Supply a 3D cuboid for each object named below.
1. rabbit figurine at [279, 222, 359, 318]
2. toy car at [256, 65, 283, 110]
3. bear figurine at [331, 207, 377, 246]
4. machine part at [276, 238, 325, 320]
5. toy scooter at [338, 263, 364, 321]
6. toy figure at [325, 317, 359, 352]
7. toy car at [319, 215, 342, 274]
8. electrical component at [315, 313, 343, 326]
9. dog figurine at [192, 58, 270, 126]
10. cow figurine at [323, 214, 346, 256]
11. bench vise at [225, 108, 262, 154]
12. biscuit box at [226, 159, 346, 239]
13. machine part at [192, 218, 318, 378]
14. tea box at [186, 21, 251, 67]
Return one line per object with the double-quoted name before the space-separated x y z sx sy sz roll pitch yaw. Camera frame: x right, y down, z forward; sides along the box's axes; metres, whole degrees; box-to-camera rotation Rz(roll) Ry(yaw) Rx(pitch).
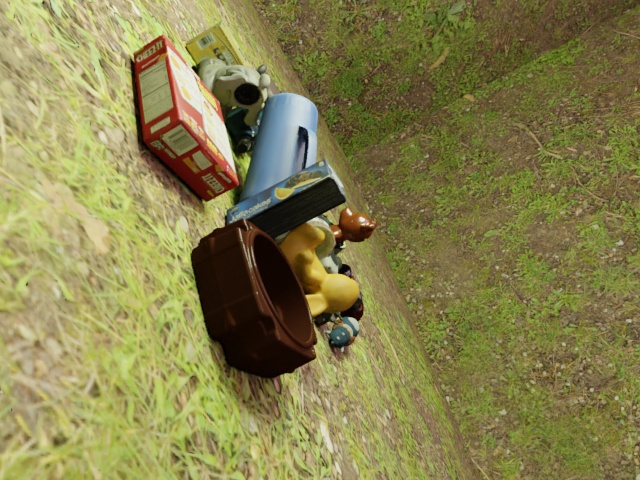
"rabbit figurine" -0.012 0.070 0.937 0.173 0.122 0.162 35 58 -8
"toy car" -0.116 -0.325 1.181 0.089 0.053 0.202 51 12 -28
"bear figurine" 0.035 -0.034 1.324 0.132 0.196 0.120 62 14 -2
"machine part" -0.040 0.075 1.086 0.179 0.056 0.179 60 10 -19
"toy scooter" 0.068 0.151 1.367 0.184 0.075 0.135 -119 -163 -58
"toy figure" 0.054 0.209 1.229 0.064 0.057 0.154 23 6 11
"toy car" -0.002 -0.003 1.156 0.073 0.056 0.202 53 16 -48
"electrical component" 0.012 0.154 1.179 0.078 0.045 0.102 67 11 8
"dog figurine" -0.179 -0.325 1.083 0.121 0.172 0.191 68 11 -48
"cow figurine" 0.011 -0.025 1.453 0.068 0.098 0.167 43 24 -49
"bench vise" -0.118 -0.227 1.269 0.240 0.129 0.224 54 19 -28
"biscuit box" -0.060 -0.057 0.900 0.062 0.203 0.059 54 16 -38
"machine part" -0.086 0.084 0.770 0.201 0.087 0.201 43 23 -58
"tea box" -0.219 -0.401 1.241 0.169 0.098 0.068 59 12 -31
